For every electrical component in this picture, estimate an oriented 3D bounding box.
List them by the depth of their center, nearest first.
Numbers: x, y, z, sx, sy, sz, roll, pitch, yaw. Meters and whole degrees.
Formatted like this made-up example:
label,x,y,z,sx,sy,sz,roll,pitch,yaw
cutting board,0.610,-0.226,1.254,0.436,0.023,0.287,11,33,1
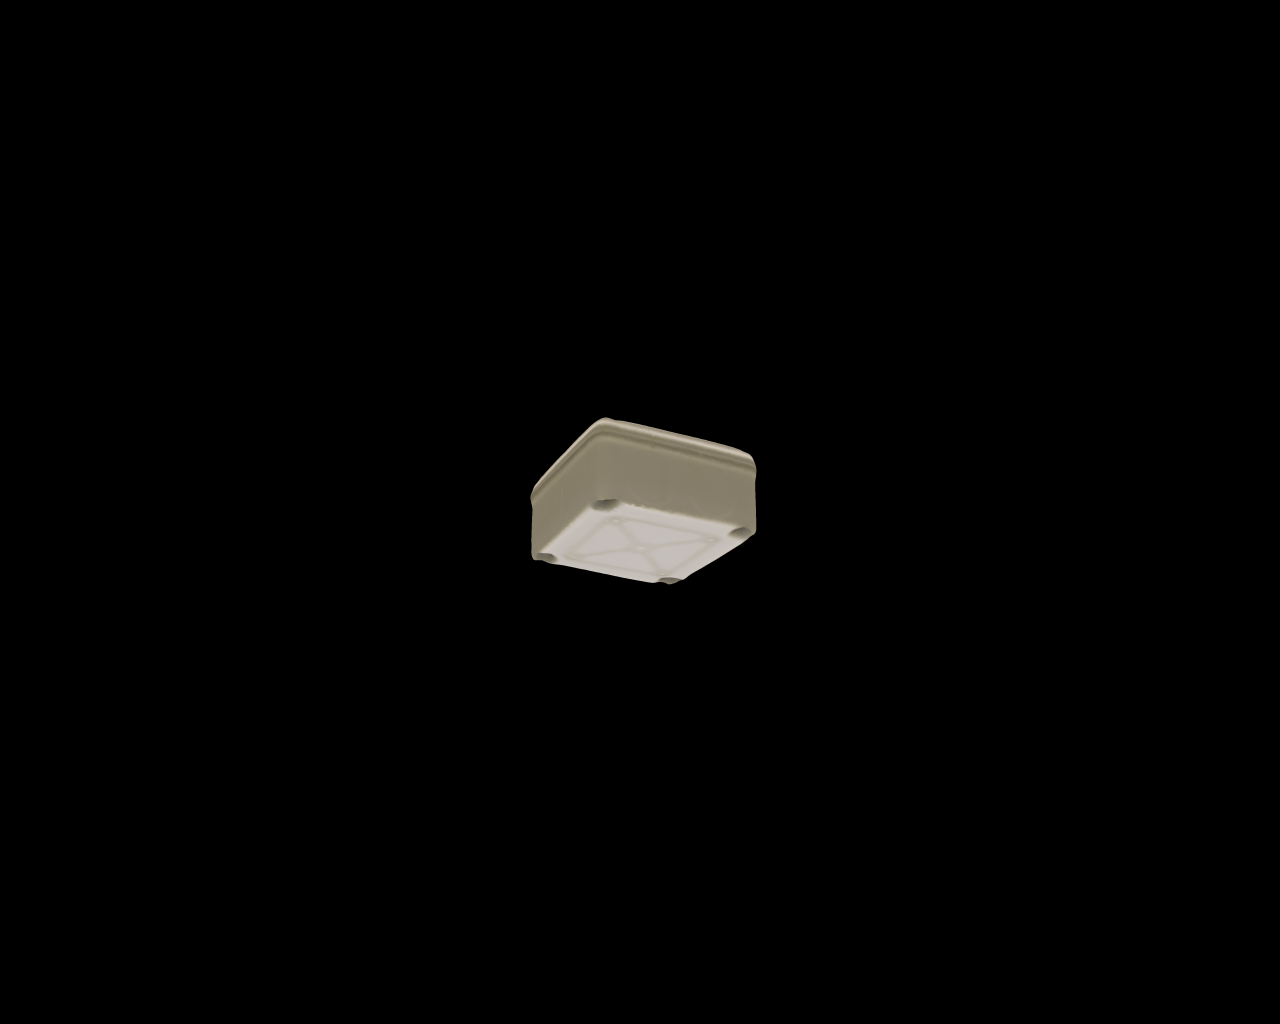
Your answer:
label,x,y,z,sx,sy,sz,roll,pitch,yaw
electrical component,0.001,-0.003,0.650,0.109,0.056,0.108,12,-27,-25
